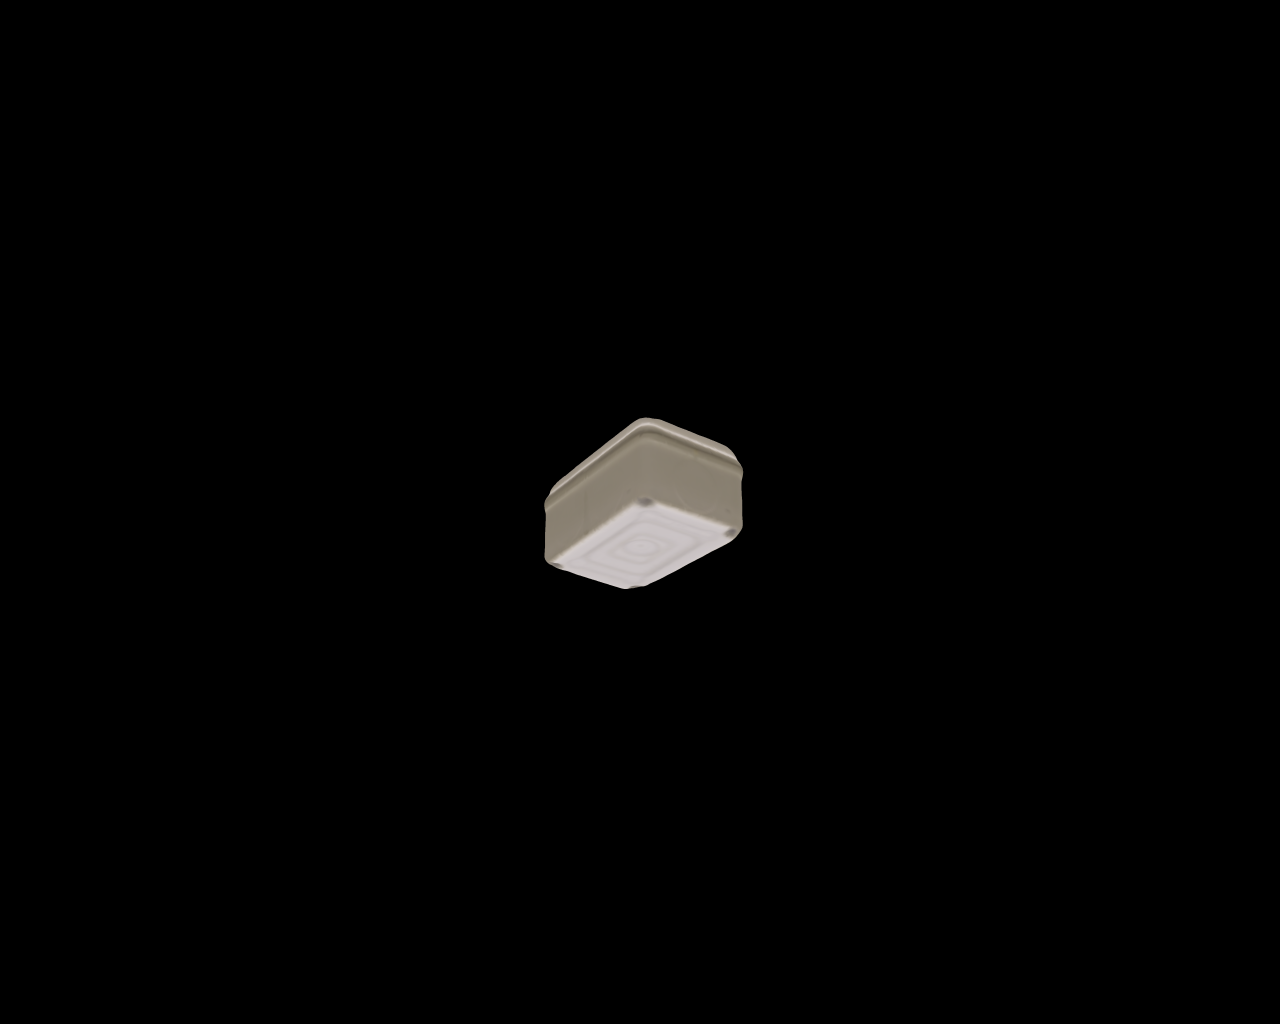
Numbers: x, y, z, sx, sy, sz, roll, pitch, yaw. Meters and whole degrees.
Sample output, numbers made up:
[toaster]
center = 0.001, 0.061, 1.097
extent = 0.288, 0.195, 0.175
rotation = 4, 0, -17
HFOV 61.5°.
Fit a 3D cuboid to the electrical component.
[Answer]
[electrical component]
center = 0.001, -0.003, 0.650
extent = 0.078, 0.057, 0.113
rotation = 19, -34, -31
